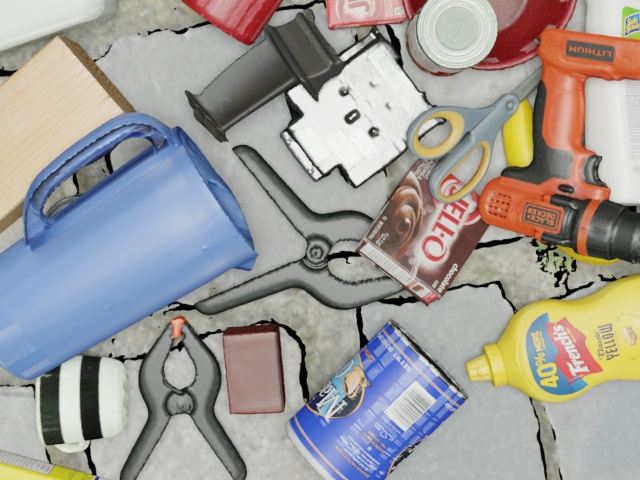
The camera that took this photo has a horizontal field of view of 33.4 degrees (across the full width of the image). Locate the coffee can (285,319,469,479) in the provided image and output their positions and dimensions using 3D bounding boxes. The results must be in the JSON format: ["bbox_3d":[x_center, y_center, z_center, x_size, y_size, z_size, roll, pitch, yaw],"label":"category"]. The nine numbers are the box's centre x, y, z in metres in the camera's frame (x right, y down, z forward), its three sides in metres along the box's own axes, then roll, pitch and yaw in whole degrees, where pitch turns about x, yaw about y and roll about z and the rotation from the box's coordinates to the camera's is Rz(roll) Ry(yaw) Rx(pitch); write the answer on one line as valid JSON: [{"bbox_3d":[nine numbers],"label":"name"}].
[{"bbox_3d":[0.052,0.158,0.985,0.103,0.103,0.140,45,93,-3],"label":"coffee can"}]

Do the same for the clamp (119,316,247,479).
[{"bbox_3d":[-0.142,0.162,1.018,0.120,0.039,0.171,-11,90,-11],"label":"clamp"}]

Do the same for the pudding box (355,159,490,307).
[{"bbox_3d":[0.098,-0.010,0.981,0.090,0.039,0.113,37,68,-2],"label":"pudding box"}]

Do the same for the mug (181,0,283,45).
[{"bbox_3d":[-0.082,-0.237,0.967,0.117,0.093,0.081,40,100,28],"label":"mug"}]

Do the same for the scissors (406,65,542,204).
[{"bbox_3d":[0.151,-0.127,0.959,0.096,0.016,0.202,34,88,-25],"label":"scissors"}]

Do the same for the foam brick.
[{"bbox_3d":[-0.061,0.122,1.009,0.051,0.053,0.078,-5,94,1],"label":"foam brick"}]

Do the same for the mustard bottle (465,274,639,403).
[{"bbox_3d":[0.231,0.100,1.000,0.191,0.058,0.096,-15,94,2],"label":"mustard bottle"}]

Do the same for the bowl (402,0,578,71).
[{"bbox_3d":[0.151,-0.234,0.973,0.162,0.055,0.162,0,95,1],"label":"bowl"}]

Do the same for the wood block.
[{"bbox_3d":[-0.278,-0.083,0.975,0.206,0.090,0.091,-40,94,3],"label":"wood block"}]

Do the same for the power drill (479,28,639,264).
[{"bbox_3d":[0.236,-0.080,0.912,0.185,0.057,0.188,17,101,30],"label":"power drill"}]

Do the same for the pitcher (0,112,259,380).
[{"bbox_3d":[-0.189,0.009,0.926,0.243,0.145,0.149,-32,79,2],"label":"pitcher"}]

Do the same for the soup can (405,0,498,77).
[{"bbox_3d":[0.109,-0.174,0.899,0.068,0.102,0.068,0,96,0],"label":"soup can"}]

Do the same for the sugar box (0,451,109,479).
[{"bbox_3d":[-0.252,0.269,1.027,0.176,0.048,0.093,15,95,0],"label":"sugar box"}]

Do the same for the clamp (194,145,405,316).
[{"bbox_3d":[-0.007,0.001,1.006,0.210,0.036,0.164,7,93,1],"label":"clamp"}]

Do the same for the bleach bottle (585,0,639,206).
[{"bbox_3d":[0.289,-0.157,0.972,0.102,0.068,0.251,-1,89,-26],"label":"bleach bottle"}]

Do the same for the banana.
[{"bbox_3d":[0.222,-0.044,1.001,0.069,0.037,0.198,-42,96,-21],"label":"banana"}]

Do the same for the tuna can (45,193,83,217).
[{"bbox_3d":[-0.221,-0.001,1.009,0.086,0.034,0.086,0,95,0],"label":"tuna can"}]

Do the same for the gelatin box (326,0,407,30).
[{"bbox_3d":[0.039,-0.242,0.986,0.073,0.030,0.089,-5,95,1],"label":"gelatin box"}]
